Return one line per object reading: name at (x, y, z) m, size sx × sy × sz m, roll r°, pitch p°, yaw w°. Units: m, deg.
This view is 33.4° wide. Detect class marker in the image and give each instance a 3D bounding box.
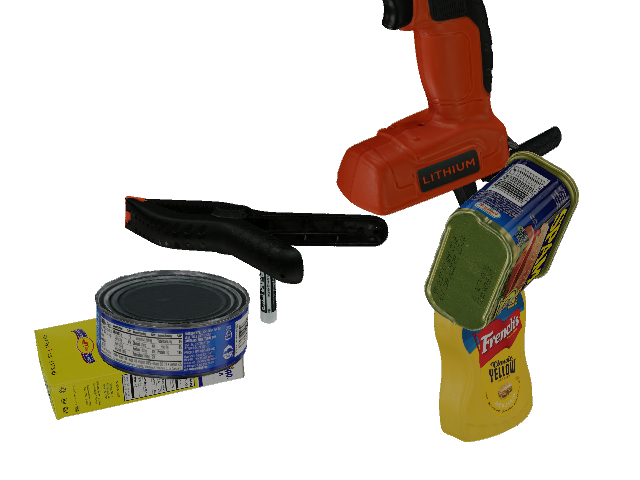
marker at (-0.060, 0.040, 1.207) m, size 0.020 × 0.121 × 0.020 m, roll 0°, pitch 32°, yaw 0°

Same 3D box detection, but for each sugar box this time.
sugar box at (-0.167, 0.104, 0.986) m, size 0.176 × 0.048 × 0.093 m, roll -13°, pitch 34°, yaw -17°

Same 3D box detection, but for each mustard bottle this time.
mustard bottle at (0.148, 0.081, 0.977) m, size 0.096 × 0.191 × 0.058 m, roll -17°, pitch 19°, yaw -31°

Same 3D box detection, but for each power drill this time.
power drill at (0.042, -0.111, 0.584) m, size 0.184 × 0.188 × 0.057 m, roll -20°, pitch 36°, yaw -23°

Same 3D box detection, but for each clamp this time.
clamp at (0.180, -0.089, 1.160) m, size 0.120 × 0.039 × 0.171 m, roll 22°, pitch 49°, yaw 19°
clamp at (-0.068, -0.006, 0.828) m, size 0.210 × 0.036 × 0.164 m, roll 8°, pitch 13°, yaw 18°

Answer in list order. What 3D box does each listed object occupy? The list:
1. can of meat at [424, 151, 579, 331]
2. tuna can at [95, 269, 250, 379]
can of meat at (0.121, 0.003, 0.727) m, size 0.057 × 0.102 × 0.083 m, roll 35°, pitch 49°, yaw 22°
tuna can at (-0.083, 0.046, 0.600) m, size 0.086 × 0.034 × 0.086 m, roll 3°, pitch 17°, yaw -1°
